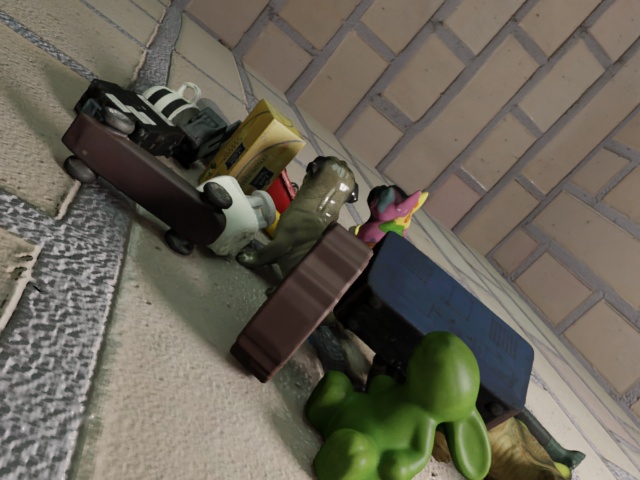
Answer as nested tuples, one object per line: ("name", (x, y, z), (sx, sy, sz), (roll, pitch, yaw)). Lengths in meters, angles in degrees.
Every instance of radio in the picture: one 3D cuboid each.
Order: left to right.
("radio", (0.133, 0.105, 0.618), (0.229, 0.073, 0.131), (39, 36, 1))

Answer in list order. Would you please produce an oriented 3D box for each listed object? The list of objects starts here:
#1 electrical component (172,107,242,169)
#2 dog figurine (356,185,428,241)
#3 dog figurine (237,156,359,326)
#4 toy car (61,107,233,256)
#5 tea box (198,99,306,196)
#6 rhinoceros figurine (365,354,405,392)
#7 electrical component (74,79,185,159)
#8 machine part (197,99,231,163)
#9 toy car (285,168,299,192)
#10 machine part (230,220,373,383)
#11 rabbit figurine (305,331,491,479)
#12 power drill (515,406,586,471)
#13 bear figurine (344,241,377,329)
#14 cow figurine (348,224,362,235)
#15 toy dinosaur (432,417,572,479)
("electrical component", (-0.183, -0.174, 0.877), (0.048, 0.075, 0.119), (43, 54, 4))
("dog figurine", (0.136, 0.006, 0.996), (0.192, 0.219, 0.108), (45, 18, 16))
("dog figurine", (0.007, 0.000, 0.738), (0.172, 0.190, 0.121), (44, 15, 0))
("toy car", (-0.196, -0.067, 0.617), (0.202, 0.089, 0.053), (37, 15, -11))
("tea box", (-0.109, -0.121, 0.828), (0.068, 0.169, 0.098), (34, 15, -32))
("rhinoceros figurine", (0.105, 0.160, 0.702), (0.073, 0.112, 0.190), (16, 26, 10))
("electrical component", (-0.274, -0.168, 0.763), (0.115, 0.058, 0.134), (42, 15, 6))
("machine part", (-0.190, -0.186, 0.990), (0.079, 0.079, 0.243), (23, 25, -51))
("toy car", (-0.100, -0.144, 1.073), (0.074, 0.056, 0.201), (55, -1, 34))
("machine part", (-0.019, 0.061, 0.551), (0.056, 0.179, 0.179), (39, 15, 2))
("rabbit figurine", (0.093, 0.170, 0.512), (0.159, 0.170, 0.121), (37, 16, -15))
("power drill", (0.341, 0.301, 0.915), (0.207, 0.086, 0.231), (56, 0, 22))
("bear figurine", (0.078, 0.074, 0.851), (0.195, 0.120, 0.132), (74, -1, -74))
("cow figurine", (0.126, 0.033, 1.198), (0.167, 0.068, 0.098), (42, 9, -3))
("toy dinosaur", (0.223, 0.264, 0.730), (0.472, 0.105, 0.198), (52, 10, 36))
